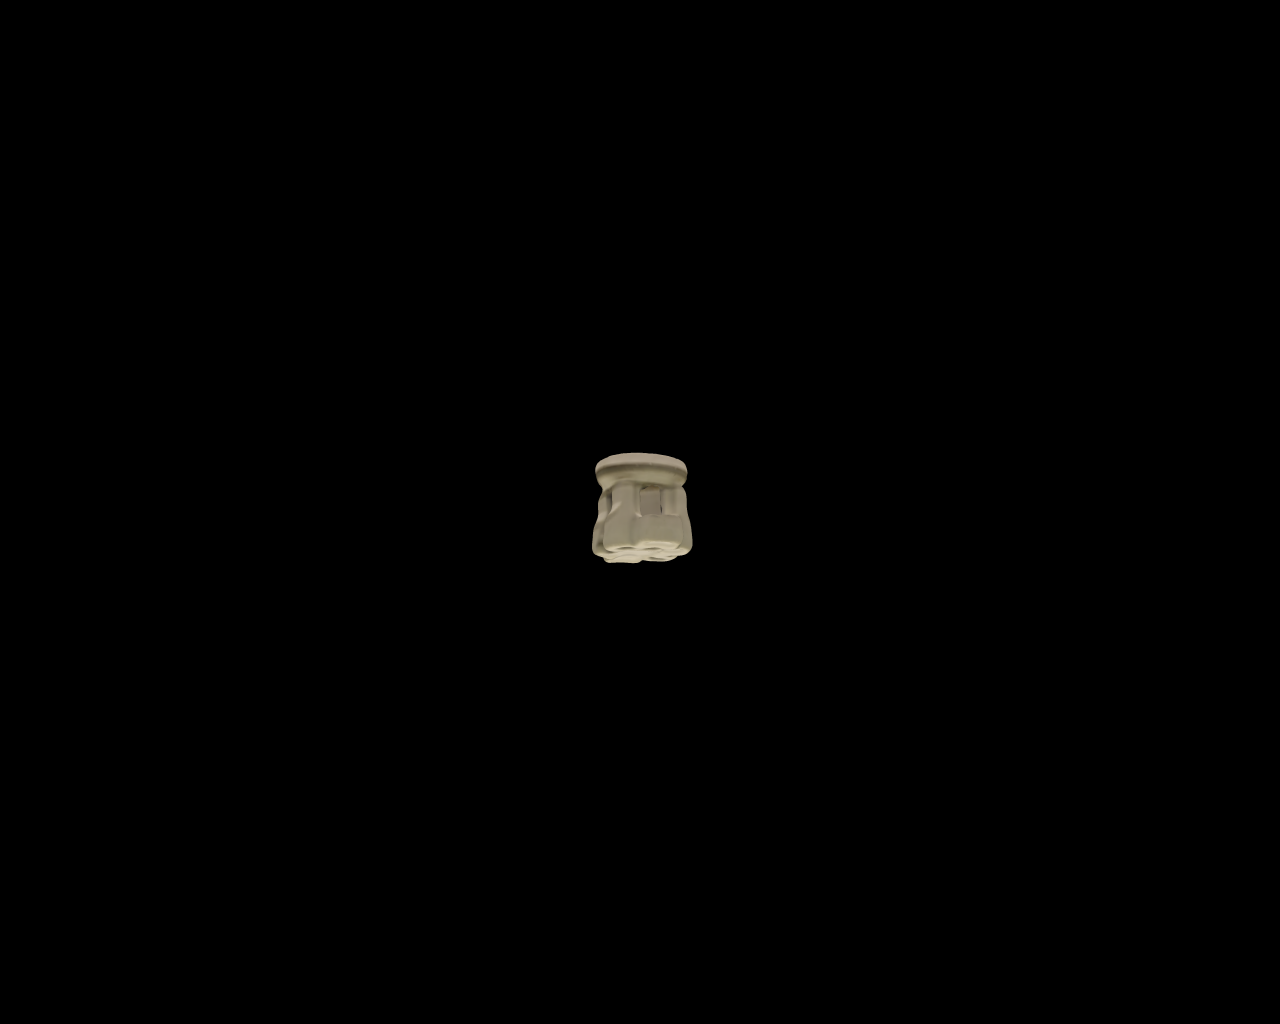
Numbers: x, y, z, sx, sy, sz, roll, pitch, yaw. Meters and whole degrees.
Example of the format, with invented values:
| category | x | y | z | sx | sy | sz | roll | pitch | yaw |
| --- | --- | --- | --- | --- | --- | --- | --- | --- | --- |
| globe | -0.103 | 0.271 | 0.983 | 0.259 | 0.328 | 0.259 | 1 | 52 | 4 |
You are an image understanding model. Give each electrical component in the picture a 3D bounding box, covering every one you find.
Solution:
| category | x | y | z | sx | sy | sz | roll | pitch | yaw |
| --- | --- | --- | --- | --- | --- | --- | --- | --- | --- |
| electrical component | 0.001 | -0.003 | 0.650 | 0.058 | 0.057 | 0.078 | 4 | -12 | -19 |
